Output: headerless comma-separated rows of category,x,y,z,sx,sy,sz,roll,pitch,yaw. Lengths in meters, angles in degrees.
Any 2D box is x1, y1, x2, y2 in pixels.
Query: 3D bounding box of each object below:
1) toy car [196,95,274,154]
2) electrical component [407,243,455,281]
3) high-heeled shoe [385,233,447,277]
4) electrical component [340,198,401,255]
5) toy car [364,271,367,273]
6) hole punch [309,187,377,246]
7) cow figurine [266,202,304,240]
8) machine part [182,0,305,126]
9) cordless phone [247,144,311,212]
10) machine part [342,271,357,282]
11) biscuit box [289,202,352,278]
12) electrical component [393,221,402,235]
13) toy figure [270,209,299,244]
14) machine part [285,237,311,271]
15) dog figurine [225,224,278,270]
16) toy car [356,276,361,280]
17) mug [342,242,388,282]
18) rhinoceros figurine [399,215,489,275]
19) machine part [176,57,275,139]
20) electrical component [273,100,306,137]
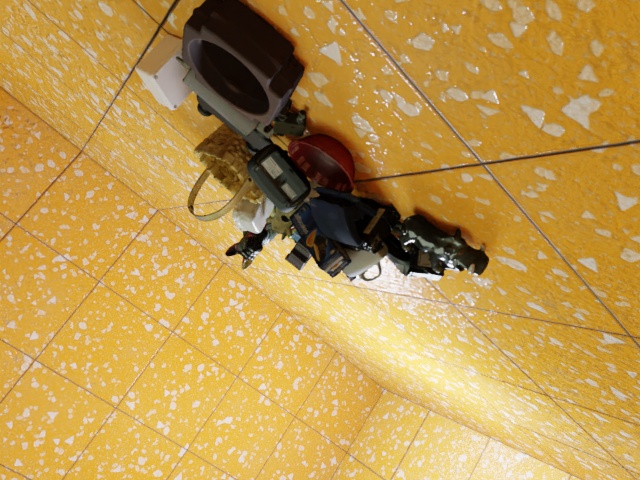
toy car,-0.185,-0.271,1.197,0.202,0.053,0.089,36,144,-9
electrical component,0.256,0.049,1.192,0.119,0.075,0.047,4,163,-1
high-heeled shoe,0.181,0.002,1.270,0.249,0.086,0.145,4,120,34
electrical component,0.096,-0.034,1.205,0.134,0.115,0.058,17,152,46
toy car,0.074,0.019,1.453,0.161,0.109,0.103,30,-169,-29
hole punch,0.040,-0.052,1.134,0.142,0.092,0.115,21,172,47
cow figurine,-0.085,-0.081,1.409,0.085,0.127,0.194,35,162,11
machine part,-0.135,-0.307,0.934,0.201,0.087,0.201,36,164,-8
cordless phone,-0.078,-0.156,1.218,0.146,0.089,0.184,50,-159,-12
machine part,0.099,0.038,1.365,0.039,0.139,0.084,-10,134,49
biscuit box,-0.003,-0.004,1.261,0.059,0.063,0.203,38,-166,-43
electrical component,0.206,-0.014,1.210,0.094,0.021,0.063,27,163,22
toy figure,-0.081,-0.051,1.574,0.089,0.082,0.180,11,154,51
machine part,-0.024,0.000,1.452,0.056,0.179,0.179,38,164,1
dog figurine,-0.211,-0.015,1.687,0.108,0.219,0.192,46,160,-25
toy car,0.090,0.065,1.604,0.074,0.056,0.201,27,162,24
mug,0.107,0.042,1.247,0.107,0.081,0.109,-28,91,40
rhinoceros figurine,0.256,0.009,1.106,0.190,0.073,0.112,32,153,16
machine part,-0.191,-0.294,1.097,0.243,0.079,0.079,40,163,-18
electrical component,-0.065,-0.241,1.067,0.078,0.045,0.102,5,165,0
